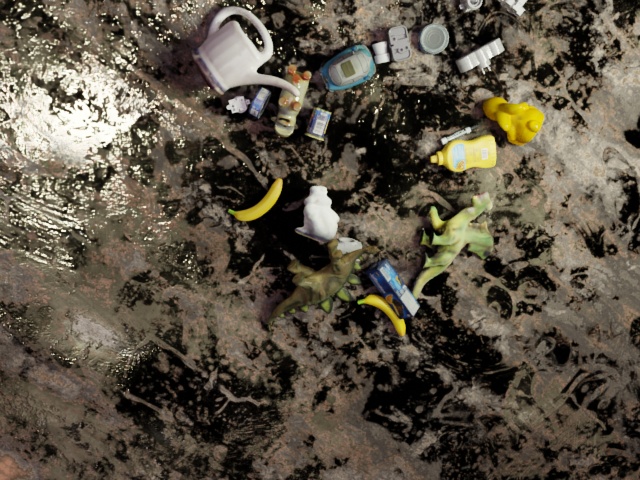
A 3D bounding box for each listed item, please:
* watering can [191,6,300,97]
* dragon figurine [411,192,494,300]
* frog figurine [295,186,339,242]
[{"bbox_3d":[-0.219,-0.487,1.431,0.223,0.104,0.350,-34,78,10],"label":"watering can"},{"bbox_3d":[0.431,0.025,1.609,0.243,0.125,0.402,4,119,-9],"label":"dragon figurine"},{"bbox_3d":[0.005,-0.079,1.560,0.136,0.124,0.159,18,95,-40],"label":"frog figurine"}]
